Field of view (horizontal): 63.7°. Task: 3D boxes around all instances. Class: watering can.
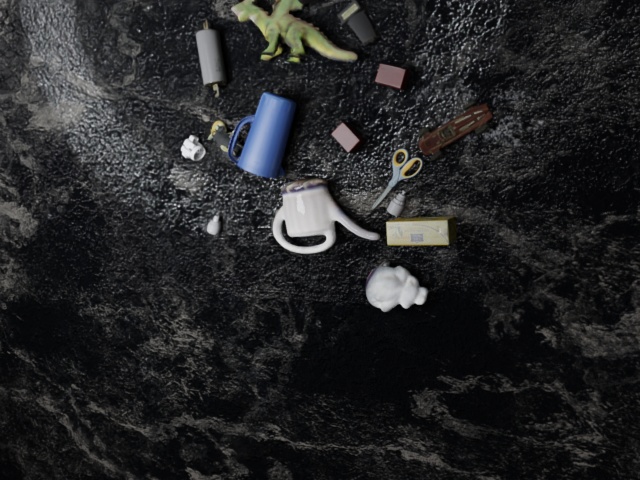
[{"bbox_3d":[0.005,-0.076,1.515,0.346,0.104,0.224,-7,93,28],"label":"watering can"}]

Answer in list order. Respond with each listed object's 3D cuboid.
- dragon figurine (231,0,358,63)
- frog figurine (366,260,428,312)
[{"bbox_3d":[-0.071,-0.639,1.499,0.411,0.122,0.242,8,92,17],"label":"dragon figurine"},{"bbox_3d":[0.211,0.141,1.430,0.161,0.121,0.137,32,91,32],"label":"frog figurine"}]
